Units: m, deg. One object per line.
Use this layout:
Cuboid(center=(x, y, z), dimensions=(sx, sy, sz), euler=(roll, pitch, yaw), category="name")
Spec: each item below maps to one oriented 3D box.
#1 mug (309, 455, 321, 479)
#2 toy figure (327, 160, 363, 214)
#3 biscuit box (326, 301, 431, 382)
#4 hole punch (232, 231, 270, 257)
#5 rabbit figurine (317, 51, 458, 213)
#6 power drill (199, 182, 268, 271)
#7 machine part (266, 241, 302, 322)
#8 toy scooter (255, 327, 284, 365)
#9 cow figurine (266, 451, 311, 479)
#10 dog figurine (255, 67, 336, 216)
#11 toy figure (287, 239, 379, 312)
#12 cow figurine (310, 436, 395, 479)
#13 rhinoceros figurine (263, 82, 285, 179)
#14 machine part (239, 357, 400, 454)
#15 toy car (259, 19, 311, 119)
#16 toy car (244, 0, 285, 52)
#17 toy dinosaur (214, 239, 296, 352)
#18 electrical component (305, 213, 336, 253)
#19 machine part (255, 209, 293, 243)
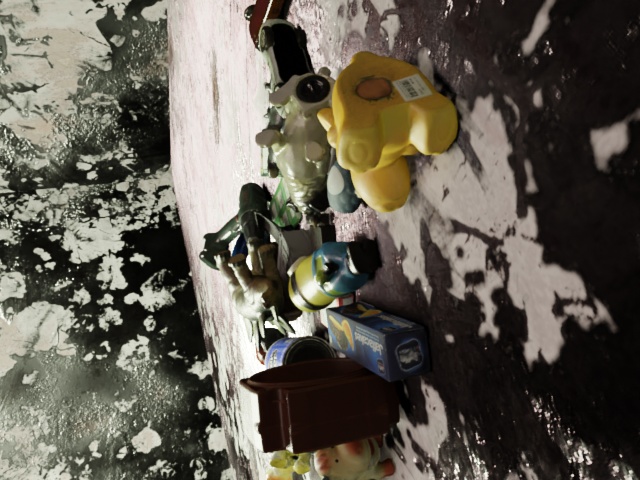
Cuboid(center=(0.025, 0.353, 0.922), dimensions=(0.110, 0.081, 0.107), euler=(-135, 53, -73), category="mug")
Cuboid(center=(0.046, -0.105, 0.709), dimensions=(0.064, 0.058, 0.154), euler=(28, 132, 19), category="toy figure")
Cuboid(center=(0.071, 0.130, 0.719), dimensions=(0.203, 0.059, 0.062), euler=(-175, 78, -70), category="biscuit box")
Cuboid(center=(-0.174, 0.021, 1.332), dimensions=(0.142, 0.092, 0.115), euler=(-171, 77, -73), category="hole punch")
Cuboid(center=(0.057, -0.106, 0.594), dimensions=(0.162, 0.122, 0.173), euler=(56, 168, 38), category="rabbit figurine")
Cuboid(center=(-0.195, -0.018, 1.238), dimensions=(0.207, 0.086, 0.232), euler=(-48, 28, 33), category="power drill")
Cuboid(center=(-0.093, 0.092, 1.153), dimensions=(0.179, 0.056, 0.179), euler=(167, 90, -68), category="machine part")
Cuboid(center=(-0.101, 0.300, 1.252), dimensions=(0.184, 0.075, 0.135), euler=(-128, 34, -48), category="toy scooter")
Cuboid(center=(-0.044, 0.337, 0.902), dimensions=(0.167, 0.068, 0.098), euler=(-58, 15, 29), category="cow figurine")
Cuboid(center=(-0.009, -0.142, 0.815), dimensions=(0.121, 0.172, 0.190), euler=(29, 166, 17), category="dog figurine")
Cuboid(center=(0.013, 0.052, 0.789), dimensions=(0.180, 0.082, 0.089), euler=(-24, 50, 54), category="toy figure")
Cuboid(center=(0.039, 0.335, 0.789), dimensions=(0.194, 0.127, 0.086), euler=(99, 152, -45), category="cow figurine")
Cuboid(center=(-0.062, -0.200, 0.963), dimensions=(0.112, 0.073, 0.190), euler=(-106, 15, -56), category="rhinoceros figurine")
Cuboid(center=(-0.006, 0.223, 0.758), dimensions=(0.201, 0.201, 0.087), euler=(164, 100, -71), category="machine part")
Cuboid(center=(-0.050, -0.278, 0.881), dimensions=(0.056, 0.073, 0.202), euler=(128, 131, -59), category="toy car")
Cuboid(center=(-0.088, -0.425, 0.963), dimensions=(0.089, 0.053, 0.202), euler=(65, 153, 13), category="toy car")
Cuboid(center=(-0.131, 0.104, 1.050), dimensions=(0.471, 0.105, 0.198), euler=(-170, 64, -76), category="toy dinosaur")
Cuboid(center=(-0.002, -0.001, 0.895), dimensions=(0.078, 0.045, 0.102), euler=(-152, 57, -65), category="electrical component")
Cuboid(center=(-0.082, -0.013, 1.085), dimensions=(0.139, 0.039, 0.084), euler=(42, 153, 37), category="machine part")
